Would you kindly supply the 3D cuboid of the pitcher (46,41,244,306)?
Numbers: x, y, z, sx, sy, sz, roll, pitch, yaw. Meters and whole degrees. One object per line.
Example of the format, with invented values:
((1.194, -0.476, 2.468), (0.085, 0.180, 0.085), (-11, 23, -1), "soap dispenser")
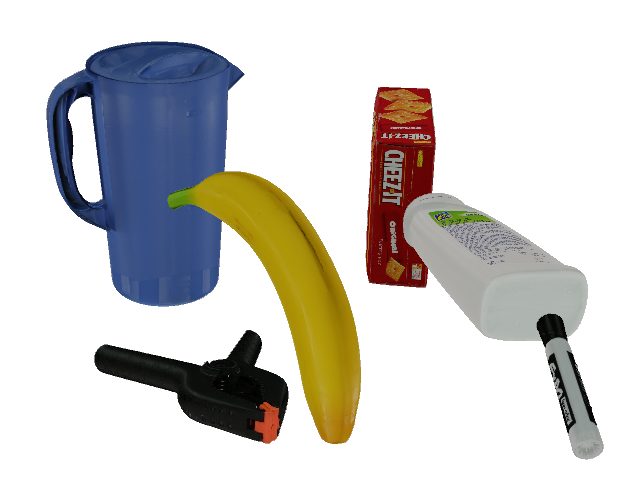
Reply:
((-0.163, -0.061, 1.028), (0.149, 0.243, 0.144), (10, 27, 14), "pitcher")

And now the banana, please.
((-0.021, 0.024, 0.636), (0.037, 0.198, 0.070), (-4, -39, -47), "banana")

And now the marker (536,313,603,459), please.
((0.161, 0.091, 0.696), (0.020, 0.020, 0.121), (0, 37, -2), "marker")

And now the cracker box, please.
((0.090, -0.067, 1.203), (0.072, 0.164, 0.213), (2, 24, 4), "cracker box")

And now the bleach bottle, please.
((0.147, 0.009, 1.006), (0.102, 0.068, 0.251), (0, 22, -16), "bleach bottle")

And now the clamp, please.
((-0.082, 0.122, 0.935), (0.164, 0.036, 0.210), (-7, 17, -36), "clamp")
